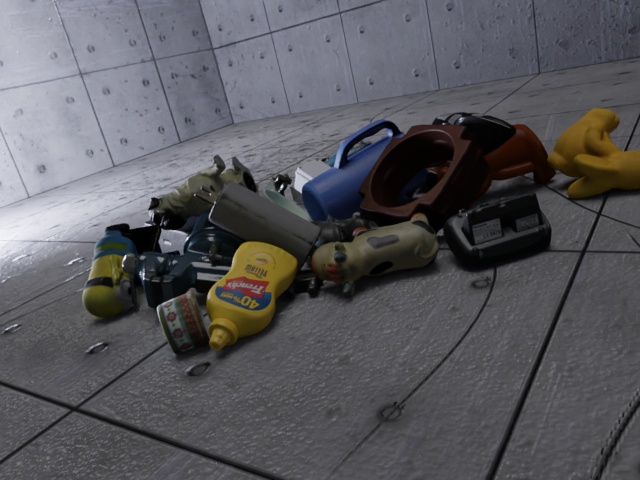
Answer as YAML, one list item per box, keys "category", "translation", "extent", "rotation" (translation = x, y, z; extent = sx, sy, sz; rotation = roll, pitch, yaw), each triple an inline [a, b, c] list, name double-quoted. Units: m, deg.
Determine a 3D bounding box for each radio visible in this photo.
- category: "radio"
  translation: [-0.280, -0.018, 1.189]
  extent: [0.131, 0.073, 0.230]
  rotation: [-27, 25, -35]

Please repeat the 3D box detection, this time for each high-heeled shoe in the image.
- category: "high-heeled shoe"
  translation: [0.302, -0.214, 1.039]
  extent: [0.145, 0.086, 0.249]
  rotation: [-26, 22, -30]

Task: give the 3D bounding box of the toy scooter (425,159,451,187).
- category: "toy scooter"
  translation: [0.265, -0.140, 1.156]
  extent: [0.184, 0.075, 0.135]
  rotation: [13, 34, 44]

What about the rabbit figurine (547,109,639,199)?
- category: "rabbit figurine"
  translation: [0.502, -0.141, 0.940]
  extent: [0.162, 0.121, 0.173]
  rotation: [-24, 40, -21]

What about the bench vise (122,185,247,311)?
- category: "bench vise"
  translation: [-0.209, 0.021, 0.924]
  extent: [0.224, 0.128, 0.241]
  rotation: [-3, 38, 7]

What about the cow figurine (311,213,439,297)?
- category: "cow figurine"
  translation: [0.083, 0.023, 0.812]
  extent: [0.195, 0.085, 0.127]
  rotation: [-12, 13, 3]

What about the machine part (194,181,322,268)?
- category: "machine part"
  translation: [-0.087, -0.025, 0.868]
  extent: [0.243, 0.079, 0.079]
  rotation: [27, 23, -3]

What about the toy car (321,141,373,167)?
- category: "toy car"
  translation: [0.075, -0.165, 1.315]
  extent: [0.162, 0.109, 0.103]
  rotation: [-21, 36, 6]

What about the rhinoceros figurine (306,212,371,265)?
- category: "rhinoceros figurine"
  translation: [-0.002, -0.003, 0.966]
  extent: [0.190, 0.073, 0.112]
  rotation: [-6, 10, 28]

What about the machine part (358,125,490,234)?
- category: "machine part"
  translation: [0.183, -0.104, 0.960]
  extent: [0.202, 0.087, 0.201]
  rotation: [17, 70, 52]

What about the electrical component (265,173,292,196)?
- category: "electrical component"
  translation: [-0.105, -0.122, 1.340]
  extent: [0.045, 0.102, 0.078]
  rotation: [6, 44, -32]

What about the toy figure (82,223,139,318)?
- category: "toy figure"
  translation: [-0.370, 0.055, 0.958]
  extent: [0.089, 0.082, 0.180]
  rotation: [-23, 52, 10]

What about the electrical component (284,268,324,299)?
- category: "electrical component"
  translation: [-0.026, 0.065, 0.854]
  extent: [0.063, 0.021, 0.094]
  rotation: [-11, 19, 9]

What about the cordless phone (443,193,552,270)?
- category: "cordless phone"
  translation: [0.256, -0.021, 0.846]
  extent: [0.147, 0.088, 0.184]
  rotation: [-17, 8, -5]

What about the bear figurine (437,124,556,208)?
- category: "bear figurine"
  translation: [0.342, -0.132, 1.055]
  extent: [0.196, 0.131, 0.120]
  rotation: [-40, 52, 11]

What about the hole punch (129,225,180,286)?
- category: "hole punch"
  translation: [-0.351, 0.045, 1.064]
  extent: [0.142, 0.092, 0.116]
  rotation: [-6, 52, 16]

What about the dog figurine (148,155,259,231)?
- category: "dog figurine"
  translation: [-0.236, -0.080, 1.105]
  extent: [0.191, 0.121, 0.172]
  rotation: [-24, -21, 22]
